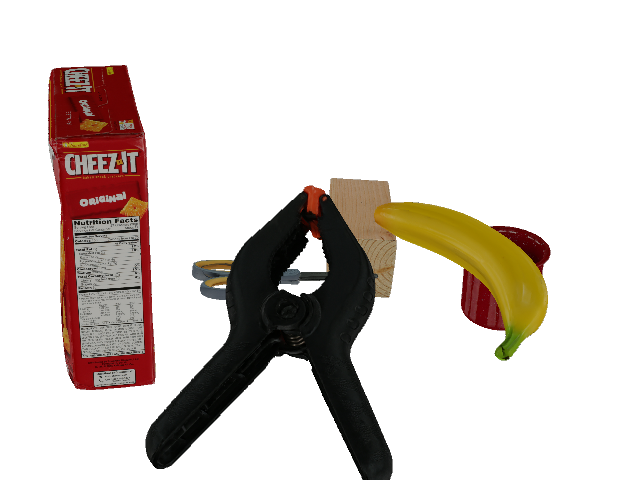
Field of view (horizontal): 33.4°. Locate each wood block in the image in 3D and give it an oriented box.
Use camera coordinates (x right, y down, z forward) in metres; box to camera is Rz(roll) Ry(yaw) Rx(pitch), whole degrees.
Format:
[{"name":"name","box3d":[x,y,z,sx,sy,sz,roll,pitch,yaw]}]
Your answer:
[{"name":"wood block","box3d":[0.056,-0.008,1.539,0.091,0.090,0.206,4,26,-2]}]

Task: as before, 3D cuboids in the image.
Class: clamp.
[{"name":"clamp","box3d":[-0.006,0.051,0.546,0.120,0.171,0.039,15,-28,9]}]

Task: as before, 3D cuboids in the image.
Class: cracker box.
[{"name":"cracker box","box3d":[-0.177,-0.013,0.853,0.072,0.214,0.164,-5,27,-13]}]

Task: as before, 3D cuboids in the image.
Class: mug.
[{"name":"mug","box3d":[0.190,0.036,1.141,0.093,0.081,0.117,-5,30,-9]}]

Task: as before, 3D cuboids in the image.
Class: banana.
[{"name":"banana","box3d":[0.112,0.014,0.791,0.069,0.037,0.198,-12,34,-21]}]

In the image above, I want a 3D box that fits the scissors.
[{"name":"scissors","box3d":[-0.042,0.045,1.142,0.202,0.016,0.096,5,21,6]}]
